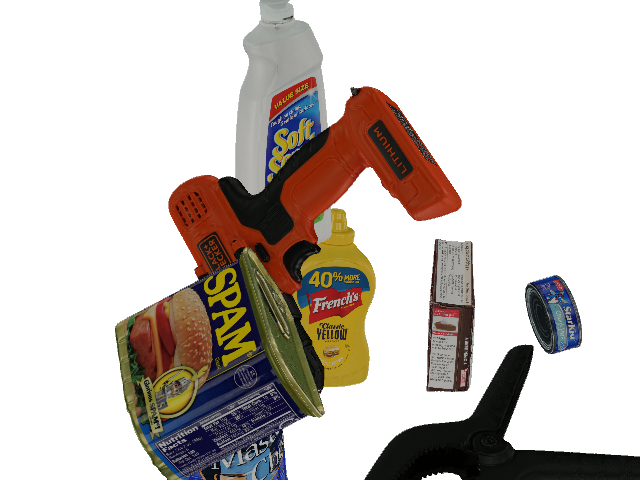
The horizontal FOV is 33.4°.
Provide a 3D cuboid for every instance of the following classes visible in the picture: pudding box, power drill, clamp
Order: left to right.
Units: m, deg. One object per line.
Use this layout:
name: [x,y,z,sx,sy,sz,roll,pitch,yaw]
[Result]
power drill: [0.001,-0.002,0.743,0.188,0.184,0.057,-35,-14,14]
pudding box: [0.112,0.064,0.924,0.039,0.090,0.113,1,28,5]
clamp: [0.107,0.137,0.693,0.209,0.036,0.165,-14,31,-19]

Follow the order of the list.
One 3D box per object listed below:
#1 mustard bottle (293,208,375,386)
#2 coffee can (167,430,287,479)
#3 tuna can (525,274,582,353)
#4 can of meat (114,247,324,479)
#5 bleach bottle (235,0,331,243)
mustard bottle: [0.010,0.060,1.149,0.096,0.192,0.058,2,15,-11]
coffee can: [-0.081,0.156,0.873,0.103,0.140,0.103,-2,35,1]
tuna can: [0.262,0.084,1.206,0.033,0.086,0.086,-15,1,-5]
can of meat: [-0.055,0.064,0.552,0.084,0.057,0.102,-28,39,5]
bleach bottle: [-0.043,-0.111,1.040,0.102,0.251,0.068,-16,31,-22]
